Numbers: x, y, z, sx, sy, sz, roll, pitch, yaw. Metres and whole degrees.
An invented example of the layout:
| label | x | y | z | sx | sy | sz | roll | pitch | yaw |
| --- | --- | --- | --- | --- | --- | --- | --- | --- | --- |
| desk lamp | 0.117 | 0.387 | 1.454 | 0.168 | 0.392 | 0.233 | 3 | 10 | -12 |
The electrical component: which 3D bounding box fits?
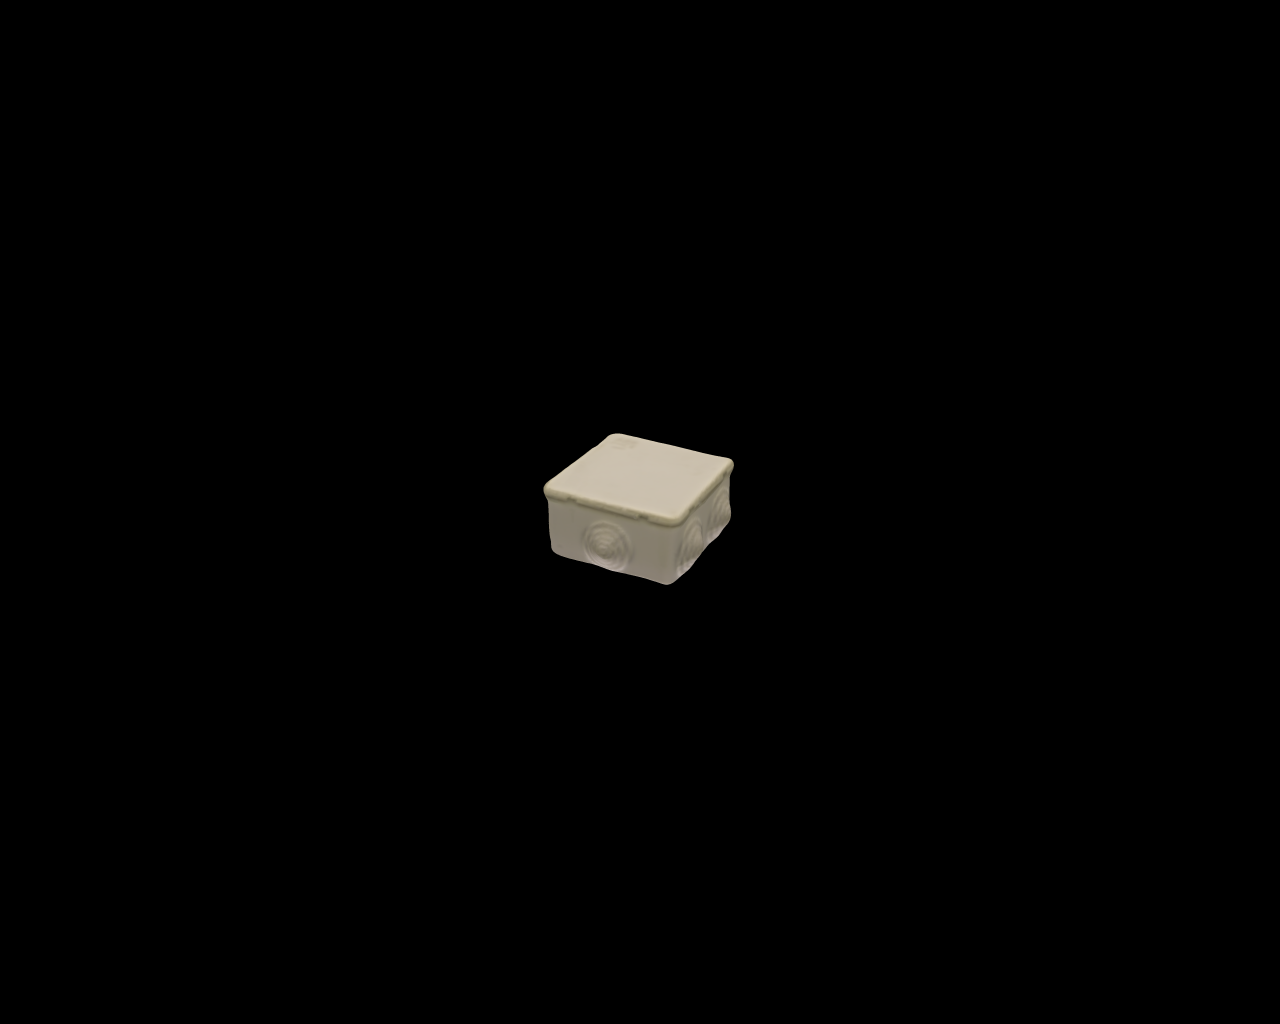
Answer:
| label | x | y | z | sx | sy | sz | roll | pitch | yaw |
| --- | --- | --- | --- | --- | --- | --- | --- | --- | --- |
| electrical component | 0.001 | -0.003 | 0.650 | 0.100 | 0.048 | 0.100 | 14 | 32 | 24 |
